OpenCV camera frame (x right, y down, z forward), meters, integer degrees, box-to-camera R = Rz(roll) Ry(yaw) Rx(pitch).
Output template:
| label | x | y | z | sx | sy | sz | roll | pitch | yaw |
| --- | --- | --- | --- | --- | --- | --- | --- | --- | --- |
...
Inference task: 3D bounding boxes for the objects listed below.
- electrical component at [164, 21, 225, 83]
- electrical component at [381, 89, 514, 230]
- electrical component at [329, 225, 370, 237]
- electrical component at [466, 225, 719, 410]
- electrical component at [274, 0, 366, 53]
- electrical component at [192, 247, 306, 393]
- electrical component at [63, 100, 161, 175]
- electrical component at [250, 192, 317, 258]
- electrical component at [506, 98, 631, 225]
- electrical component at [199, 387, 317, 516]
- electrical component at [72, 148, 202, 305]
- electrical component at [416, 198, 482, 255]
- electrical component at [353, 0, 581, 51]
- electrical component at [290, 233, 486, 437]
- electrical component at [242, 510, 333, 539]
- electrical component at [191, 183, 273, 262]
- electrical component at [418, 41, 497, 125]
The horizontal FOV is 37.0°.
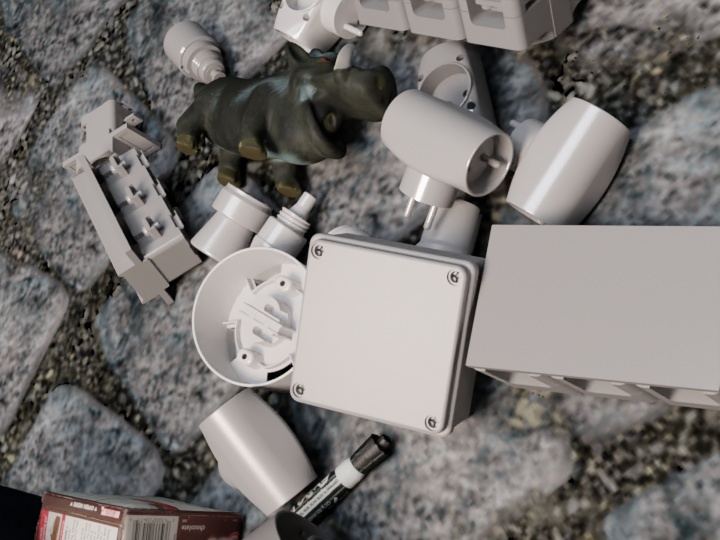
| label | x | y | z | sx | sy | sz | roll | pitch | yaw |
| --- | --- | --- | --- | --- | --- | --- | --- | --- | --- |
| electrical component | -0.138 | -0.183 | 0.925 | 0.040 | 0.040 | 0.078 | -50 | 51 | 10 |
| electrical component | 0.049 | -0.065 | 0.689 | 0.077 | 0.043 | 0.079 | 34 | 114 | 37 |
| electrical component | 0.000 | 0.000 | 0.748 | 0.045 | 0.045 | 0.055 | -53 | 50 | 8 |
| electrical component | 0.147 | 0.026 | 0.617 | 0.150 | 0.062 | 0.089 | 2 | 74 | 37 |
| electrical component | -0.019 | -0.205 | 0.842 | 0.079 | 0.044 | 0.077 | 35 | 94 | 39 |
| electrical component | -0.063 | 0.038 | 0.767 | 0.099 | 0.064 | 0.099 | -15 | 64 | 32 |
| electrical component | -0.222 | -0.113 | 0.959 | 0.081 | 0.042 | 0.063 | -25 | 56 | 26 |
| electrical component | -0.054 | -0.031 | 0.807 | 0.035 | 0.035 | 0.061 | 35 | 90 | 40 |
| electrical component | 0.120 | -0.072 | 0.688 | 0.079 | 0.043 | 0.077 | 36 | 95 | 40 |
| electrical component | -0.076 | 0.130 | 0.746 | 0.077 | 0.043 | 0.079 | 52 | 148 | 5 |
| electrical component | -0.182 | -0.041 | 0.885 | 0.063 | 0.078 | 0.121 | -32 | 53 | -3 |
| electrical component | 0.059 | -0.021 | 0.716 | 0.040 | 0.040 | 0.046 | 6 | 71 | 38 |
| electrical component | 0.074 | -0.203 | 0.745 | 0.150 | 0.061 | 0.089 | 20 | 52 | 40 |
| electrical component | 0.019 | 0.038 | 0.677 | 0.109 | 0.056 | 0.108 | 11 | 99 | 21 |
| electrical component | -0.038 | 0.200 | 0.667 | 0.064 | 0.099 | 0.099 | -45 | 52 | 6 |
| electrical component | -0.099 | -0.034 | 0.834 | 0.045 | 0.045 | 0.055 | 33 | 93 | 40 |
| electrical component | 0.054 | -0.108 | 0.750 | 0.079 | 0.044 | 0.077 | -24 | 60 | 27 |
